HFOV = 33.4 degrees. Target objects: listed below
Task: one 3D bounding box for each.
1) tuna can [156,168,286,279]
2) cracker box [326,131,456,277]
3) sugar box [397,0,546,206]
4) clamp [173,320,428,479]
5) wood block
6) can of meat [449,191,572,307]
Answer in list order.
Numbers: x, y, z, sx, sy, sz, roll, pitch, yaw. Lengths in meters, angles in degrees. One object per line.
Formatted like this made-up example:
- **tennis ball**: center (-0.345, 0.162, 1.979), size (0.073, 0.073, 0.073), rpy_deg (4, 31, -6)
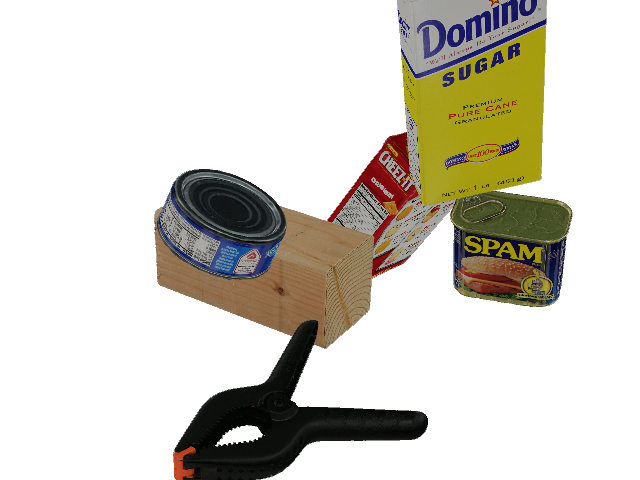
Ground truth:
- **tuna can**: center (-0.067, -0.013, 0.739), size (0.086, 0.034, 0.086), rpy_deg (20, 30, -12)
- **cracker box**: center (0.088, -0.041, 1.242), size (0.163, 0.072, 0.214), rpy_deg (-22, -25, -48)
- **sugar box**: center (0.105, -0.110, 0.732), size (0.093, 0.176, 0.048), rpy_deg (-14, 45, -4)
- **clamp**: center (-0.025, 0.151, 0.893), size (0.209, 0.036, 0.165), rpy_deg (-28, 44, -37)
- **wood block**: center (-0.059, 0.021, 1.076), size (0.206, 0.091, 0.090), rpy_deg (19, 33, 27)
- **can of meat**: center (0.167, 0.008, 0.946), size (0.102, 0.084, 0.057), rpy_deg (9, 43, 17)
